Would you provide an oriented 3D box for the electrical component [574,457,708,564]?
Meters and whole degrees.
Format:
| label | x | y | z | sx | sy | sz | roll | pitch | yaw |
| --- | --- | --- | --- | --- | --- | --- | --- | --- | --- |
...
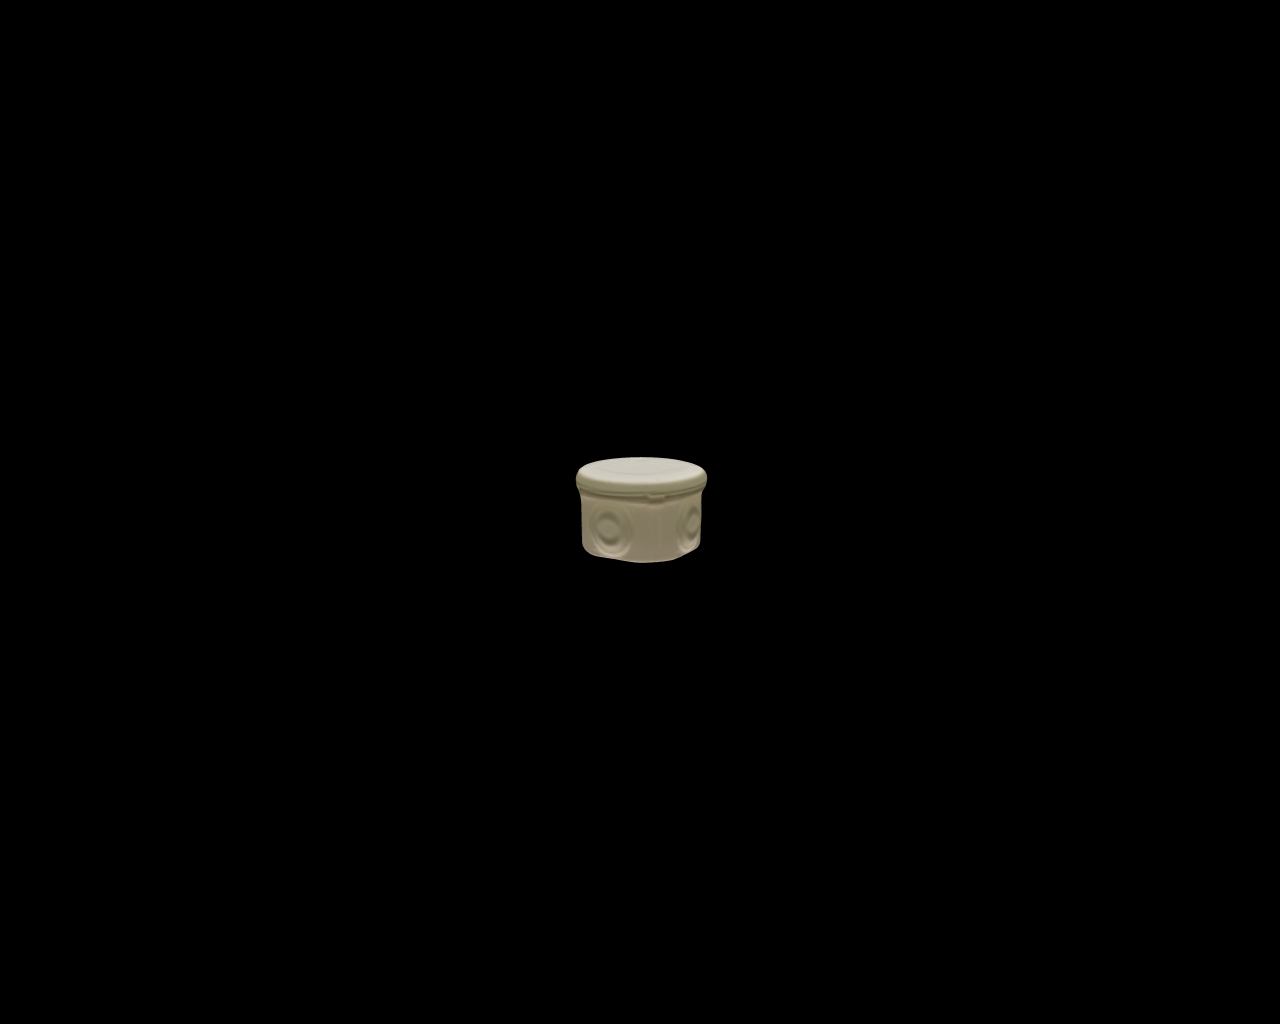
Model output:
| label | x | y | z | sx | sy | sz | roll | pitch | yaw |
| --- | --- | --- | --- | --- | --- | --- | --- | --- | --- |
| electrical component | 0.001 | -0.003 | 0.650 | 0.080 | 0.051 | 0.080 | 0 | 14 | 0 |
